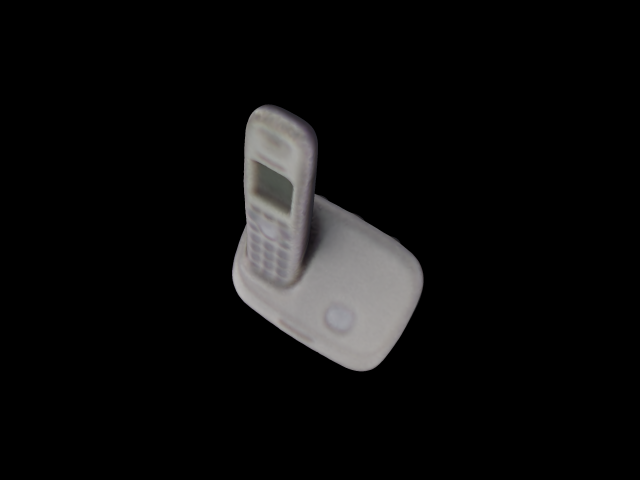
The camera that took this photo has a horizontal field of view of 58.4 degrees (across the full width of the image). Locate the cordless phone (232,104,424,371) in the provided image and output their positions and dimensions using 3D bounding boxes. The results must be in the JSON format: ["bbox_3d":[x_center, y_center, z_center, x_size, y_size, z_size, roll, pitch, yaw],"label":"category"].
[{"bbox_3d":[0.004,0.001,0.400,0.147,0.185,0.094,28,62,16],"label":"cordless phone"}]
